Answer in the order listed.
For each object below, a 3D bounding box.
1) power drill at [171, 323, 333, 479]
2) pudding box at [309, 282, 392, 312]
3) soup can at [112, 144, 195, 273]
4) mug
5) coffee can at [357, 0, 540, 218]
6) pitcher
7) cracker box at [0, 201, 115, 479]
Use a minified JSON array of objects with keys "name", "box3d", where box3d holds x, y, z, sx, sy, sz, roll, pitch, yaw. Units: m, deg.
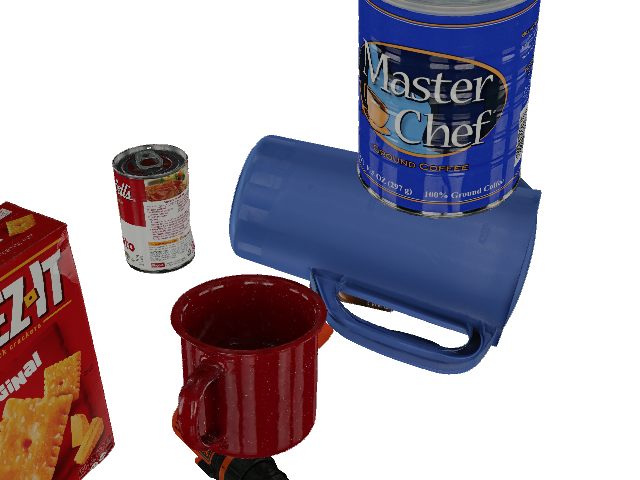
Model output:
[{"name":"power drill","box3d":[-0.058,0.151,1.021,0.057,0.188,0.185,14,13,-47]},{"name":"pudding box","box3d":[0.041,0.022,1.170,0.114,0.090,0.039,10,19,33]},{"name":"soup can","box3d":[-0.152,-0.029,0.986,0.068,0.102,0.068,-1,30,1]},{"name":"mug","box3d":[-0.048,0.083,0.642,0.093,0.081,0.117,12,29,22]},{"name":"coffee can","box3d":[0.072,-0.099,0.622,0.103,0.140,0.103,-1,40,1]},{"name":"pitcher","box3d":[0.049,0.002,0.879,0.243,0.145,0.149,15,18,9]},{"name":"cracker box","box3d":[-0.233,0.107,0.746,0.072,0.214,0.164,16,38,28]}]
